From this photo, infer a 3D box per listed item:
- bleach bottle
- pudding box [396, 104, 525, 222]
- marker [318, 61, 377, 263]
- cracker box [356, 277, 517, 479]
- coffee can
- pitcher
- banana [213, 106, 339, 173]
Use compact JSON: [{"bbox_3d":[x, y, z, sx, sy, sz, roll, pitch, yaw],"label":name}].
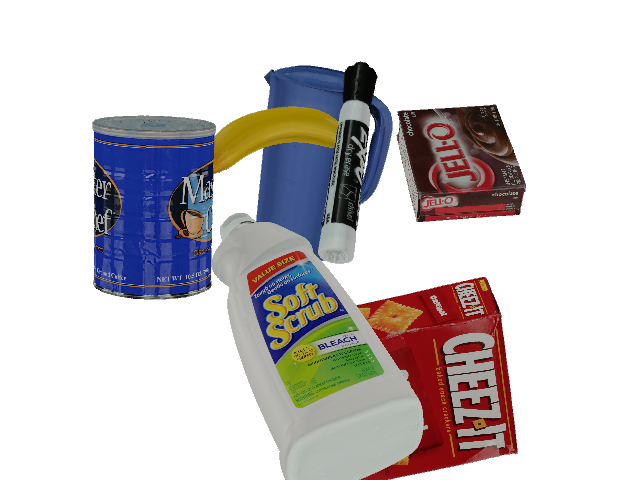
[{"bbox_3d":[-0.025,0.063,0.771,0.102,0.068,0.251,-18,42,-16],"label":"bleach bottle"},{"bbox_3d":[0.117,-0.067,0.913,0.090,0.039,0.113,-4,43,-5],"label":"pudding box"},{"bbox_3d":[0.016,-0.045,0.581,0.020,0.121,0.020,7,-26,3],"label":"marker"},{"bbox_3d":[0.063,0.138,0.973,0.213,0.164,0.072,-12,30,2],"label":"cracker box"},{"bbox_3d":[-0.142,-0.031,0.909,0.103,0.140,0.103,3,13,-1],"label":"coffee can"},{"bbox_3d":[-0.007,-0.095,1.371,0.144,0.243,0.149,4,21,-16],"label":"pitcher"},{"bbox_3d":[-0.046,-0.107,1.102,0.197,0.037,0.070,-10,48,-34],"label":"banana"}]
